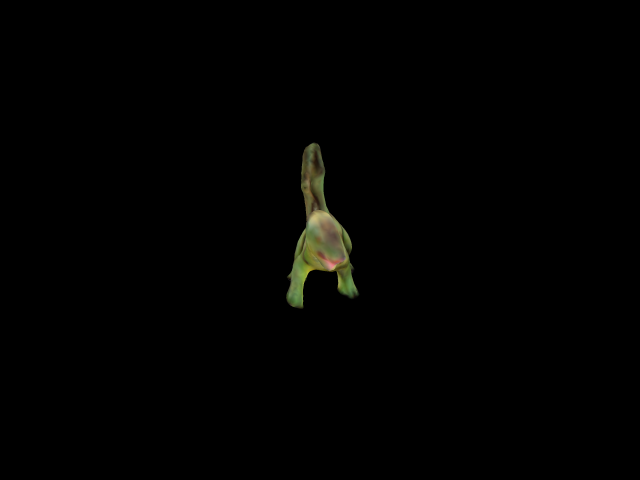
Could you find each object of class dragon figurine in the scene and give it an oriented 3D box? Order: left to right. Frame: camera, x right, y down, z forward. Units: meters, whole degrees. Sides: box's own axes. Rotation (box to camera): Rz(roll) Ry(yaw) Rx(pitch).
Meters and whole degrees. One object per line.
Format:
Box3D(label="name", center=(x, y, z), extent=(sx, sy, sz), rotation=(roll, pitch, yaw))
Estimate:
Box3D(label="dragon figurine", center=(0.003, -0.043, 0.850), extent=(0.122, 0.238, 0.418), rotation=(-1, 25, -3))
